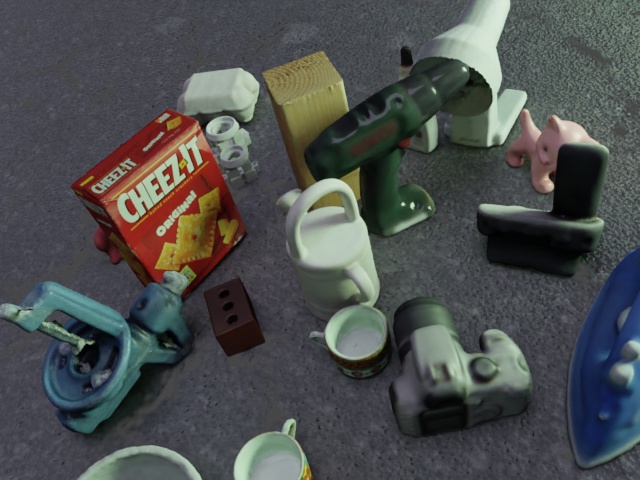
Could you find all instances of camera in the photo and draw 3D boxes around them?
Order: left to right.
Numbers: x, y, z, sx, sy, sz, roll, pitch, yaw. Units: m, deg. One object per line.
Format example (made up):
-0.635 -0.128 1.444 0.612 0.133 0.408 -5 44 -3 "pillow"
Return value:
0.137 0.121 0.615 0.143 0.101 0.136 -13 47 3 "camera"

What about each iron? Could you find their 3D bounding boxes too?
0.318 0.093 0.564 0.118 0.142 0.259 23 59 31 "iron"

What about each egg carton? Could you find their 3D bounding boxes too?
-0.189 -0.265 1.067 0.150 0.069 0.107 -5 48 11 "egg carton"

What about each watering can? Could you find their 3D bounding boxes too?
0.005 0.004 0.691 0.172 0.194 0.101 22 58 30 "watering can"

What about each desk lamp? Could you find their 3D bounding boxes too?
0.224 -0.240 0.837 0.117 0.214 0.203 17 56 28 "desk lamp"

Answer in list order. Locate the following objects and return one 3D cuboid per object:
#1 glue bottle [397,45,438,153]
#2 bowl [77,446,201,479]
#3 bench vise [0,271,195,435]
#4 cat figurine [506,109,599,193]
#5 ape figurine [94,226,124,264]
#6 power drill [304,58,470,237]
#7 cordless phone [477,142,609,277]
0.138 -0.213 0.864 0.077 0.173 0.037 28 61 33 "glue bottle"
-0.178 0.295 0.561 0.167 0.075 0.167 -7 48 8 "bowl"
-0.255 0.095 0.660 0.121 0.220 0.207 11 53 24 "bench vise"
0.314 -0.133 0.783 0.067 0.118 0.127 -25 48 -8 "cat figurine"
-0.306 -0.021 0.865 0.077 0.092 0.076 -3 48 12 "ape figurine"
0.097 -0.110 0.759 0.230 0.209 0.075 -26 48 -8 "power drill"
0.262 -0.052 0.679 0.147 0.185 0.094 7 51 20 "cordless phone"
